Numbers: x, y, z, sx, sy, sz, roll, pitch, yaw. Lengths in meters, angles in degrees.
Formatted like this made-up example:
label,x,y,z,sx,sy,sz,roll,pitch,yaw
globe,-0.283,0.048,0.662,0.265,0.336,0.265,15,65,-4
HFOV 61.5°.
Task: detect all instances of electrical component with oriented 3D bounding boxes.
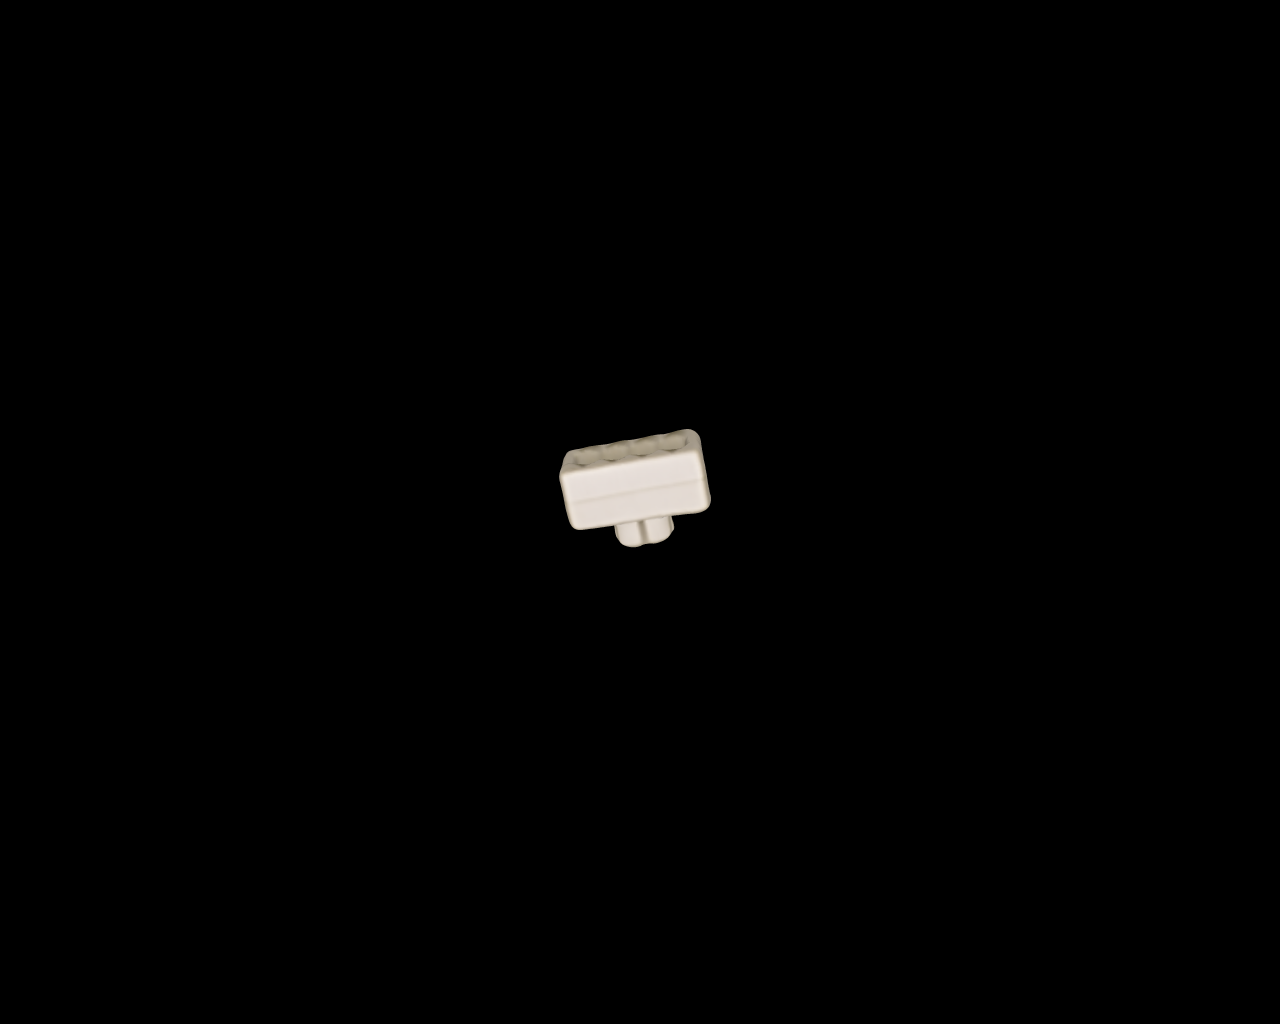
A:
label,x,y,z,sx,sy,sz,roll,pitch,yaw
electrical component,0.001,-0.003,0.650,0.083,0.075,0.047,-10,20,3
